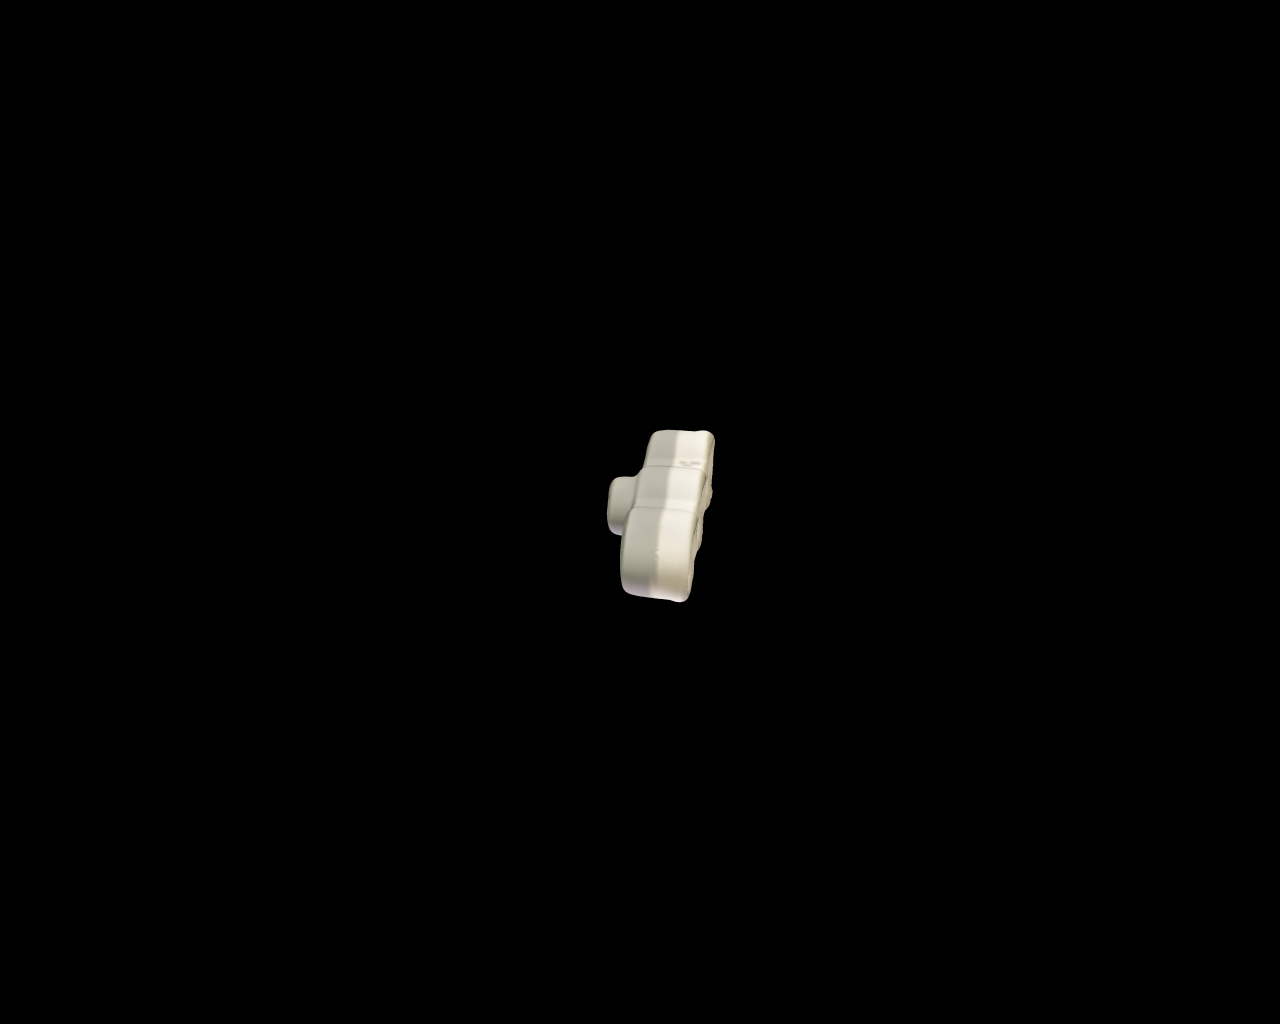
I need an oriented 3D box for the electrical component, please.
[{"bbox_3d":[0.001,-0.003,0.650,0.074,0.052,0.138,6,37,8],"label":"electrical component"}]
